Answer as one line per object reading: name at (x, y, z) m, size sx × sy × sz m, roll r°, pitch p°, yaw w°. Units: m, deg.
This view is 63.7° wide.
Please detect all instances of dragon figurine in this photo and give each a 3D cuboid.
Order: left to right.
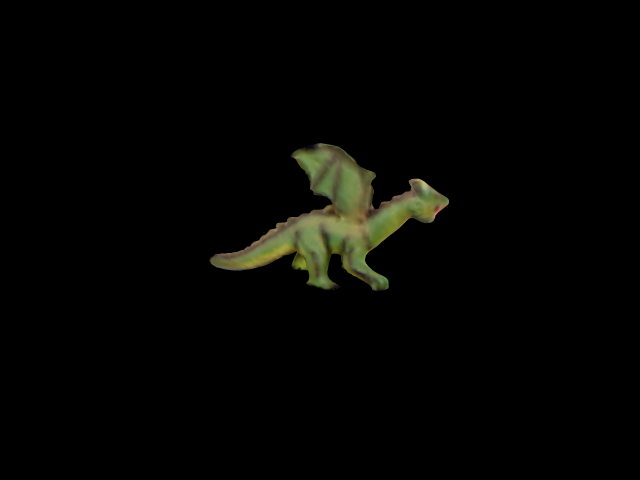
dragon figurine at (0.003, -0.043, 0.850) m, size 0.410 × 0.239 × 0.124 m, roll 3°, pitch 20°, yaw 7°
